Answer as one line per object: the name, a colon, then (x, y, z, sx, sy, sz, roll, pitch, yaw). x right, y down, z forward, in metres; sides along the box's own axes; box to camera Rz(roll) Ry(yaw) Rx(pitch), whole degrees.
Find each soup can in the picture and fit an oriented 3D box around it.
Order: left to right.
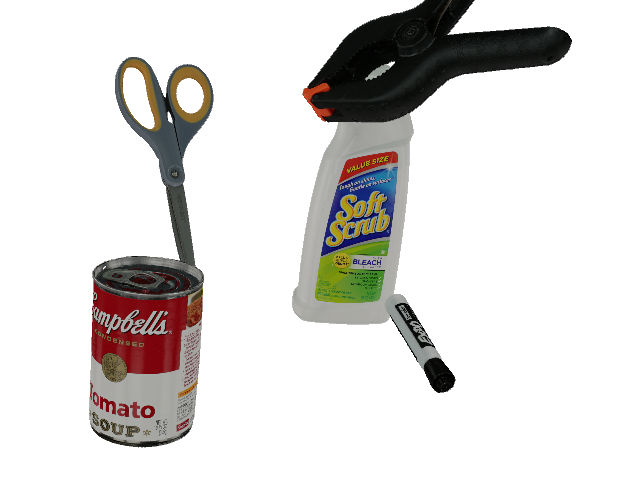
soup can: (-0.110, 0.068, 0.667, 0.068, 0.102, 0.068, 5, 18, -2)

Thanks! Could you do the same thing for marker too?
marker: (0.077, 0.080, 0.837, 0.020, 0.020, 0.121, 0, 28, -17)

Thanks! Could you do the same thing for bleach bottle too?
bleach bottle: (0.032, -0.045, 1.023, 0.102, 0.251, 0.068, 3, 22, -4)

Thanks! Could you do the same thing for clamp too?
clamp: (0.073, -0.120, 0.684, 0.171, 0.120, 0.039, -35, -47, 8)

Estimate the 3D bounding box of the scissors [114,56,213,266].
scissors: (-0.114, -0.069, 0.926, 0.096, 0.202, 0.016, -24, -1, -29)
